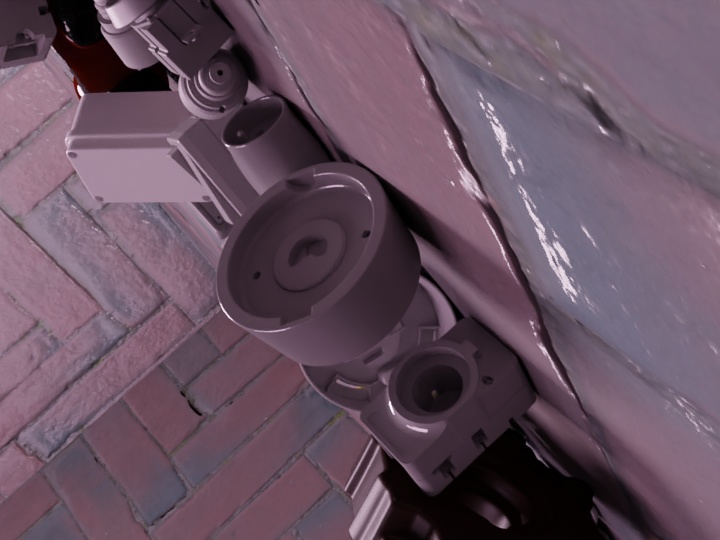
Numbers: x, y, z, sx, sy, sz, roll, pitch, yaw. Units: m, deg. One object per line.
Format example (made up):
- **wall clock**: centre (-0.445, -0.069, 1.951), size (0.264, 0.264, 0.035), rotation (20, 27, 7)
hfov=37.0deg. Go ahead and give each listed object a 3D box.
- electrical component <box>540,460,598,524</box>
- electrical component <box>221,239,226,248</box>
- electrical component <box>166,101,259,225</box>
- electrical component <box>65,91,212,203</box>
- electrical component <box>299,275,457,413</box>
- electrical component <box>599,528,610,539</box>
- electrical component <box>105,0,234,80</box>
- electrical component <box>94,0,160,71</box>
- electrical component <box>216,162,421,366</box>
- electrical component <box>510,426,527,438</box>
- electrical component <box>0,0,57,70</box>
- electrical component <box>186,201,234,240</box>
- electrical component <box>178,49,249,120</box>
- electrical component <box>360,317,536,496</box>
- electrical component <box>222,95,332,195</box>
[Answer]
- **electrical component**: centre (0.140, 0.171, 0.798), size (0.044, 0.044, 0.065), rotation (54, 175, -39)
- **electrical component**: centre (-0.064, 0.006, 1.034), size (0.105, 0.060, 0.186), rotation (52, 172, -24)
- **electrical component**: centre (-0.088, -0.072, 0.770), size (0.096, 0.061, 0.062), rotation (51, 172, -18)
- **electrical component**: centre (-0.171, -0.098, 0.871), size (0.113, 0.057, 0.078), rotation (0, 148, 11)
- **electrical component**: centre (0.007, 0.040, 0.683), size (0.099, 0.099, 0.064), rotation (50, 179, -15)
- **electrical component**: centre (0.153, 0.210, 0.833), size (0.096, 0.061, 0.061), rotation (40, 169, 46)
- **electrical component**: centre (-0.108, -0.141, 0.601), size (0.055, 0.048, 0.066), rotation (44, 176, -29)
- **electrical component**: centre (-0.163, -0.176, 0.749), size (0.040, 0.040, 0.078), rotation (42, 170, 39)
- **electrical component**: centre (-0.018, 0.002, 0.592), size (0.108, 0.108, 0.060), rotation (40, 175, 47)
- **electrical component**: centre (0.081, 0.125, 0.804), size (0.081, 0.064, 0.042), rotation (51, 172, -10)
- **electrical component**: centre (-0.274, -0.205, 0.824), size (0.056, 0.050, 0.089), rotation (-27, 83, 62)
- **electrical component**: centre (-0.135, -0.083, 0.978), size (0.096, 0.062, 0.061), rotation (48, 172, 3)
- **electrical component**: centre (-0.086, -0.112, 0.638), size (0.040, 0.040, 0.078), rotation (50, 173, -10)
- **electrical component**: centre (0.051, 0.079, 0.636), size (0.050, 0.089, 0.055), rotation (42, 170, 40)
- **electrical component**: centre (-0.053, -0.069, 0.657), size (0.079, 0.043, 0.077), rotation (40, 168, 52)
